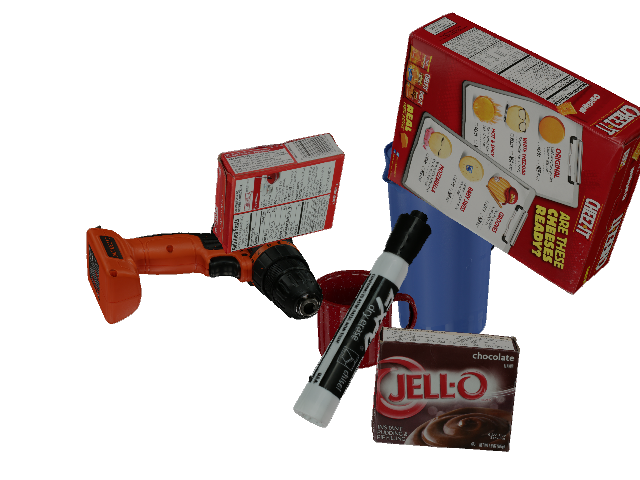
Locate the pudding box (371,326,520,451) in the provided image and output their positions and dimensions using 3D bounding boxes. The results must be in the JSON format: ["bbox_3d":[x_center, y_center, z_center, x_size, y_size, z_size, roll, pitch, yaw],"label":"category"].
[{"bbox_3d":[0.100,0.120,0.864,0.113,0.090,0.039,3,19,2],"label":"pudding box"}]

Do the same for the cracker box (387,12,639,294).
[{"bbox_3d":[0.167,-0.079,0.929,0.214,0.164,0.072,34,49,27],"label":"cracker box"}]

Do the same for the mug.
[{"bbox_3d":[0.050,0.087,1.182,0.117,0.081,0.093,-5,24,-9],"label":"mug"}]

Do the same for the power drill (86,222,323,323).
[{"bbox_3d":[-0.107,0.028,0.960,0.187,0.057,0.185,-6,25,-23],"label":"power drill"}]

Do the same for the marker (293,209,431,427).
[{"bbox_3d":[0.023,0.037,0.536,0.020,0.121,0.020,27,-17,9],"label":"marker"}]

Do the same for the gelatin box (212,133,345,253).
[{"bbox_3d":[-0.031,-0.035,0.767,0.089,0.073,0.030,-13,48,-22],"label":"gelatin box"}]

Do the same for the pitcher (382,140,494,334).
[{"bbox_3d":[0.156,-0.005,1.296,0.149,0.243,0.145,0,23,8],"label":"pitcher"}]
